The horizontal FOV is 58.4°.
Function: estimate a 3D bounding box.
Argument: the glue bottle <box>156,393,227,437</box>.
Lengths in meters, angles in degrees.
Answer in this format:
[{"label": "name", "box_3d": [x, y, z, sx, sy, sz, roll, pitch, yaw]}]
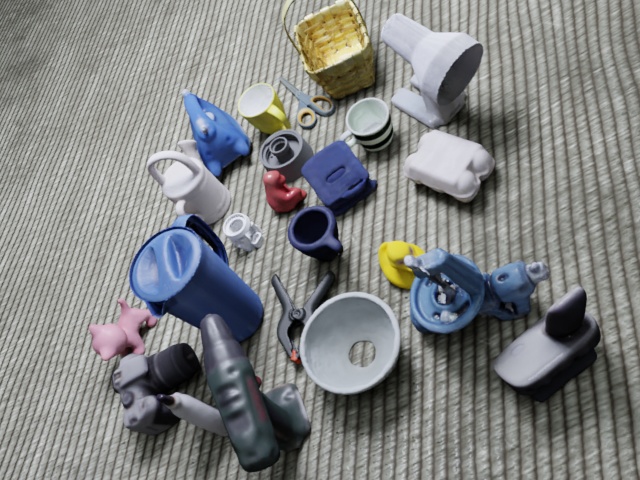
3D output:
[{"label": "glue bottle", "box_3d": [-0.207, 0.273, 0.921, 0.077, 0.174, 0.037, 16, 70, 32]}]

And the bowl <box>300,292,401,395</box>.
[{"label": "bowl", "box_3d": [0.057, 0.172, 0.916, 0.167, 0.075, 0.167, -12, 58, 19]}]

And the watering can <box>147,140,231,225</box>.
[{"label": "watering can", "box_3d": [-0.275, -0.125, 1.171, 0.101, 0.195, 0.172, -30, 54, 7]}]

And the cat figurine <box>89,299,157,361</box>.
[{"label": "cat figurine", "box_3d": [-0.386, 0.176, 1.097, 0.067, 0.118, 0.128, 0, 62, 26]}]

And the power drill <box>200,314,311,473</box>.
[{"label": "power drill", "box_3d": [-0.098, 0.240, 0.867, 0.075, 0.209, 0.229, -30, 54, 7]}]

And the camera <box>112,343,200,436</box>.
[{"label": "camera", "box_3d": [-0.288, 0.250, 1.018, 0.136, 0.101, 0.143, -29, 54, 7]}]

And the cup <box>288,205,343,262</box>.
[{"label": "cup", "box_3d": [0.009, 0.004, 1.024, 0.117, 0.095, 0.092, 34, 80, 36]}]

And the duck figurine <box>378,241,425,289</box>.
[{"label": "duck figurine", "box_3d": [0.135, 0.030, 0.955, 0.077, 0.086, 0.104, -49, 54, -7]}]

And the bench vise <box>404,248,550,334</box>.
[{"label": "bench vise", "box_3d": [0.209, 0.051, 0.824, 0.207, 0.220, 0.121, -32, 53, 6]}]

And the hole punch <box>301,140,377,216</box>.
[{"label": "hole punch", "box_3d": [0.036, -0.119, 1.085, 0.108, 0.091, 0.101, -37, 53, 2]}]

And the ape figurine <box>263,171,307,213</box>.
[{"label": "ape figurine", "box_3d": [-0.080, -0.102, 1.130, 0.076, 0.092, 0.077, -37, 53, 1]}]

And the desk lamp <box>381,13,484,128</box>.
[{"label": "desk lamp", "box_3d": [0.198, -0.303, 1.039, 0.118, 0.214, 0.202, -46, 53, -5]}]

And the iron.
[{"label": "iron", "box_3d": [-0.258, -0.266, 1.278, 0.118, 0.142, 0.257, -36, 53, 3]}]

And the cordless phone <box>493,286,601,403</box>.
[{"label": "cordless phone", "box_3d": [0.296, 0.130, 0.759, 0.147, 0.186, 0.094, -42, 53, -2]}]

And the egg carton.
[{"label": "egg carton", "box_3d": [0.227, -0.131, 1.016, 0.149, 0.070, 0.107, 27, 76, 34]}]
